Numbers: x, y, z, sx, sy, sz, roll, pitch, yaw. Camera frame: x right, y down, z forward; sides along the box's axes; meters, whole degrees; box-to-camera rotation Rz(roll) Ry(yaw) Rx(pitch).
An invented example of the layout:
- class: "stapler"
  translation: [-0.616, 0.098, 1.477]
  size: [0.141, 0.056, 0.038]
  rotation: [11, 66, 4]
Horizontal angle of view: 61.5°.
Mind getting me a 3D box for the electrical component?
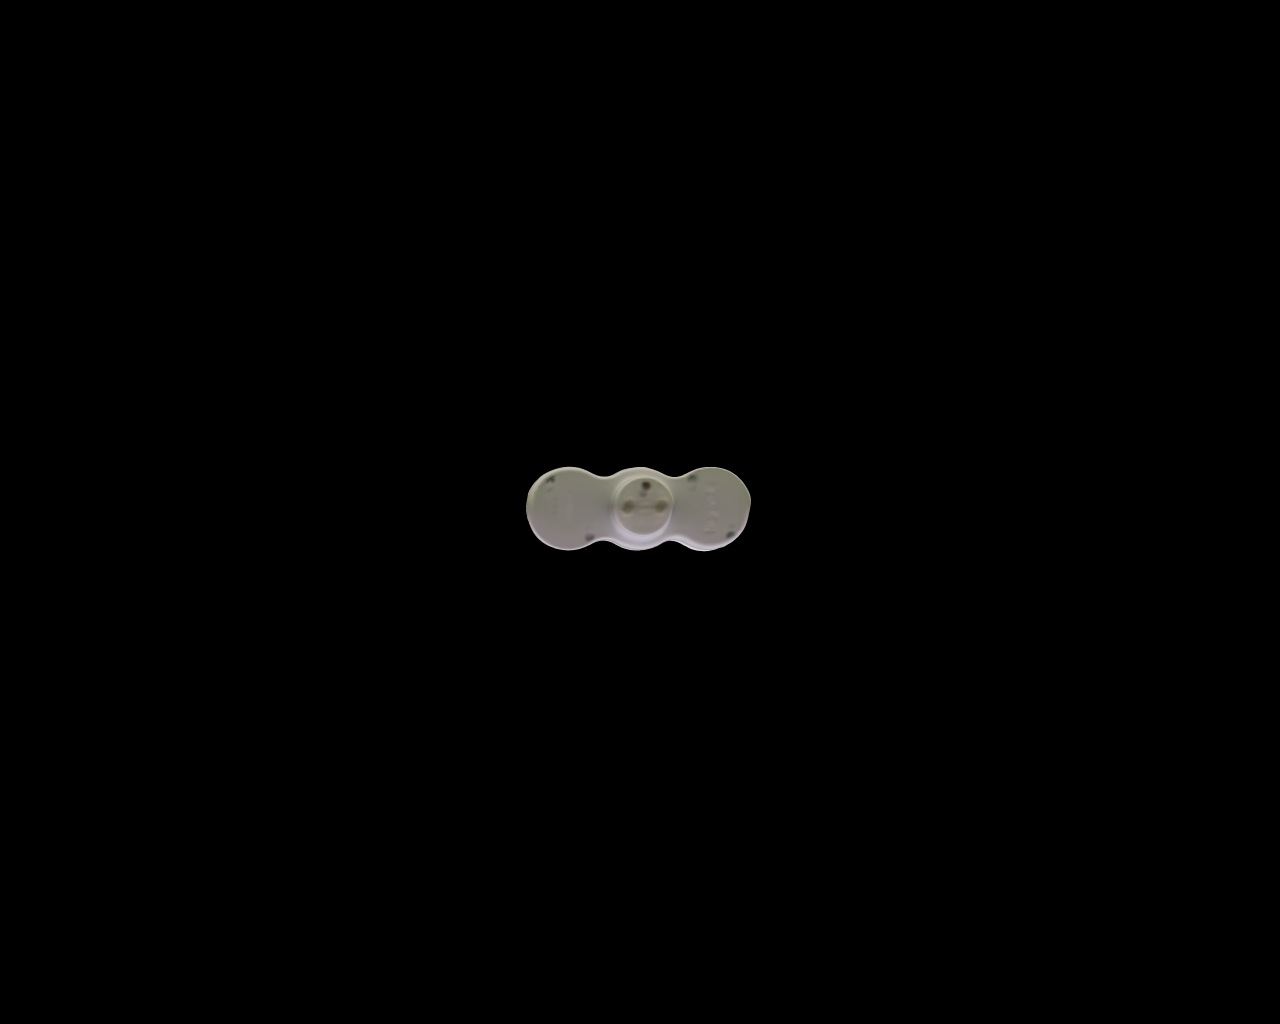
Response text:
- class: "electrical component"
  translation: [0.001, -0.003, 0.650]
  size: [0.138, 0.052, 0.073]
  rotation: [0, -4, -7]
